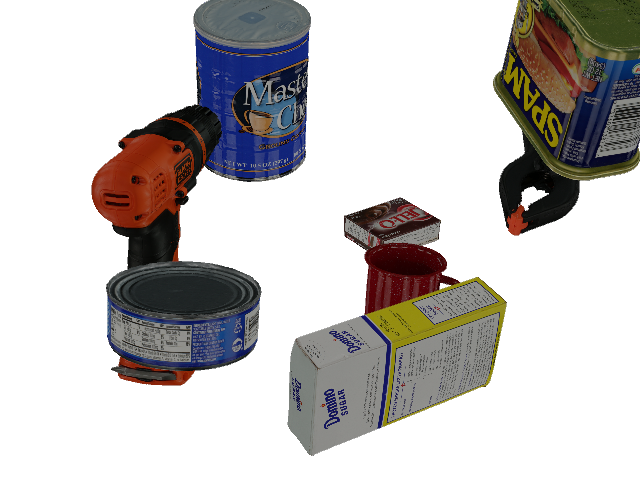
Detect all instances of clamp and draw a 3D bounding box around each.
[{"bbox_3d":[0.226,-0.077,1.089,0.120,0.039,0.171,29,55,30],"label":"clamp"}]

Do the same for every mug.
[{"bbox_3d":[0.104,0.060,1.207,0.117,0.081,0.093,10,24,14],"label":"mug"}]

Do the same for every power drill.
[{"bbox_3d":[-0.115,0.001,0.813,0.057,0.188,0.184,4,23,14],"label":"power drill"}]

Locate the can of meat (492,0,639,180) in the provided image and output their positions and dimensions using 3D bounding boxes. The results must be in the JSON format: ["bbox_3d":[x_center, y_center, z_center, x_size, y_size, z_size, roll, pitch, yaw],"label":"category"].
[{"bbox_3d":[0.142,-0.098,0.584,0.057,0.084,0.102,-10,47,-15],"label":"can of meat"}]

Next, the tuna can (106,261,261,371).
[{"bbox_3d":[-0.076,0.041,0.598,0.086,0.034,0.086,3,18,-1],"label":"tuna can"}]

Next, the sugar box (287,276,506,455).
[{"bbox_3d":[0.060,0.097,0.842,0.176,0.093,0.048,-14,38,-25],"label":"sugar box"}]

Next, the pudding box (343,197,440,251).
[{"bbox_3d":[0.104,-0.018,1.548,0.113,0.039,0.090,-21,35,-31],"label":"pudding box"}]

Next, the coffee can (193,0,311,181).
[{"bbox_3d":[-0.062,-0.140,0.971,0.103,0.140,0.103,2,36,-1],"label":"coffee can"}]
